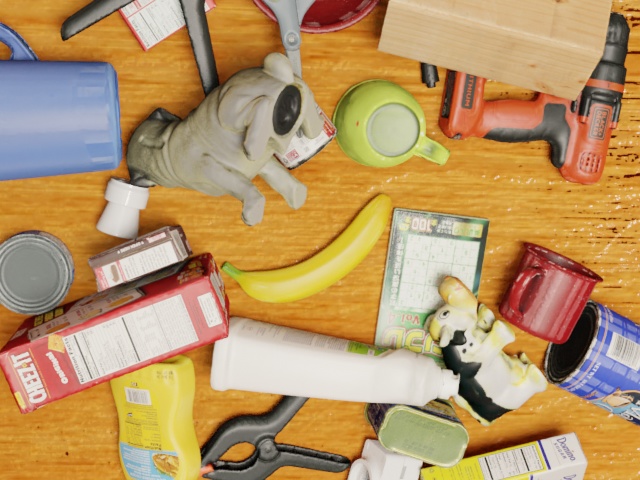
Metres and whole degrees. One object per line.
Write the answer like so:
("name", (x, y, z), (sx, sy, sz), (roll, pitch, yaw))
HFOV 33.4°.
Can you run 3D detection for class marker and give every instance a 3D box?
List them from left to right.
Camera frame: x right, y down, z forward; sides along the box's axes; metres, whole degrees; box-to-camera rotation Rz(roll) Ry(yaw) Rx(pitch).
("marker", (0.110, -0.220, 1.122), (0.020, 0.020, 0.121), (-9, 101, -4))

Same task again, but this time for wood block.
("wood block", (0.170, -0.219, 1.045), (0.206, 0.090, 0.090), (15, 68, 1))

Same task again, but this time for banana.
("banana", (-0.004, 0.020, 1.143), (0.198, 0.037, 0.069), (-24, 101, -1))

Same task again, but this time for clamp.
("clamp", (-0.137, -0.251, 1.052), (0.164, 0.036, 0.210), (28, 97, -14))
("clamp", (-0.050, 0.231, 1.175), (0.171, 0.039, 0.120), (-26, 98, -2))

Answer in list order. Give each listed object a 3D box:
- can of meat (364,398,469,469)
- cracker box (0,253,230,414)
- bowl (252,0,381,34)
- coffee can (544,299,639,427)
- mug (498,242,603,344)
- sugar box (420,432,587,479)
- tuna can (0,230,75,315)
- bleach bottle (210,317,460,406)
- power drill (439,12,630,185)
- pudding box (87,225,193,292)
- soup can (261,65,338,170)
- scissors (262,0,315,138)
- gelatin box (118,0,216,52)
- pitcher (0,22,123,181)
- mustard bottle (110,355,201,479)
("can of meat", (0.105, 0.200, 1.161), (0.102, 0.084, 0.057), (19, 97, -9))
("cracker box", (-0.198, 0.089, 1.071), (0.213, 0.164, 0.072), (-21, 99, -2))
("bowl", (-0.005, -0.289, 1.078), (0.162, 0.055, 0.162), (-1, 99, -4))
("coffee can", (0.332, 0.140, 1.164), (0.140, 0.103, 0.103), (26, 96, -9))
("mug", (0.237, 0.058, 1.139), (0.093, 0.117, 0.081), (32, 104, 34))
("sugar box", (0.201, 0.268, 1.180), (0.176, 0.048, 0.093), (-14, 144, -6))
("tuna can", (-0.301, 0.033, 1.117), (0.086, 0.034, 0.086), (-1, 100, -6))
("bleach bottle", (0.019, 0.135, 1.111), (0.251, 0.102, 0.068), (9, 101, 5))
("power drill", (0.228, -0.161, 1.125), (0.187, 0.057, 0.184), (9, 95, -6))
("pudding box", (-0.181, 0.018, 1.085), (0.090, 0.113, 0.039), (-22, 91, -1))
("soup can", (-0.037, -0.131, 1.098), (0.068, 0.068, 0.102), (-38, 102, 1))
("scissors", (-0.013, -0.211, 1.051), (0.096, 0.016, 0.202), (-21, 99, -3))
("gelatin box", (-0.161, -0.245, 1.085), (0.089, 0.030, 0.073), (-33, 103, 0))
("pitcher", (-0.320, -0.128, 1.045), (0.242, 0.145, 0.149), (-4, 130, -9))
("mustard bottle", (-0.172, 0.216, 1.139), (0.096, 0.058, 0.191), (2, 102, 30))
